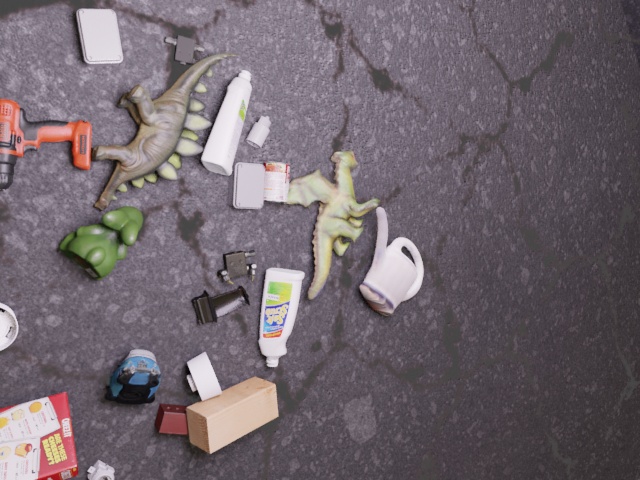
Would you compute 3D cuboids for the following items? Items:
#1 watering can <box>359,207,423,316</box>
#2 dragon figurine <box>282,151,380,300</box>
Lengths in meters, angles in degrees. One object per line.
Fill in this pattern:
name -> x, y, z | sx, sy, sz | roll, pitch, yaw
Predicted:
watering can -> 0.190, 0.079, 1.466 | 0.227, 0.105, 0.341 | -54, 131, -16
dragon figurine -> 0.004, -0.070, 1.393 | 0.242, 0.121, 0.415 | 36, 74, -8
